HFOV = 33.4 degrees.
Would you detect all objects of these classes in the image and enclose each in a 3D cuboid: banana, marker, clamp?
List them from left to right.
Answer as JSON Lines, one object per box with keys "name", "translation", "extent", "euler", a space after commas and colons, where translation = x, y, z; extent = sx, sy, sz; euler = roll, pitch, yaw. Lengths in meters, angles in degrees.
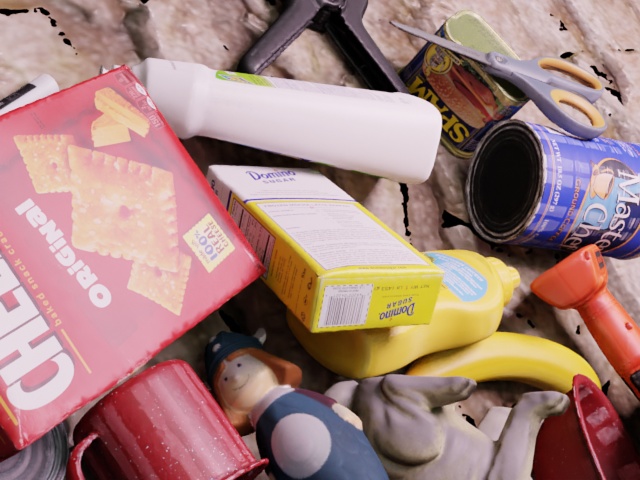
{"name": "marker", "translation": [-0.223, -0.077, 0.714], "extent": [0.020, 0.020, 0.121], "euler": [45, 49, 0]}
{"name": "clamp", "translation": [-0.006, -0.195, 0.906], "extent": [0.164, 0.036, 0.210], "euler": [5, 60, -31]}
{"name": "banana", "translation": [0.147, 0.103, 0.815], "extent": [0.197, 0.037, 0.069], "euler": [14, 55, -23]}

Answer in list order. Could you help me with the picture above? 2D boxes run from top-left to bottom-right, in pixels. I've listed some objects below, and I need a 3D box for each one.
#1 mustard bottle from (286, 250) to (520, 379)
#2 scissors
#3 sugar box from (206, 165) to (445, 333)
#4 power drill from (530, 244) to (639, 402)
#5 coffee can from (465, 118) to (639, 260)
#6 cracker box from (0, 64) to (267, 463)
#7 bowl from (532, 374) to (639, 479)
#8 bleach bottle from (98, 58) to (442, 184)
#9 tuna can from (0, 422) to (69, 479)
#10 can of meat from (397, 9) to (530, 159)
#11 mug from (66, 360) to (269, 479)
{"name": "mustard bottle", "translation": [0.076, 0.045, 0.780], "extent": [0.191, 0.058, 0.096], "euler": [-12, 29, -37]}
{"name": "scissors", "translation": [0.153, -0.127, 0.856], "extent": [0.201, 0.016, 0.096], "euler": [6, 48, -28]}
{"name": "sugar box", "translation": [-0.005, 0.001, 0.722], "extent": [0.093, 0.048, 0.176], "euler": [0, 23, -30]}
{"name": "power drill", "translation": [0.236, 0.095, 0.812], "extent": [0.188, 0.057, 0.184], "euler": [57, 14, 8]}
{"name": "coffee can", "translation": [0.209, -0.041, 0.898], "extent": [0.140, 0.103, 0.103], "euler": [7, 59, -28]}
{"name": "cracker box", "translation": [-0.152, 0.006, 0.620], "extent": [0.164, 0.072, 0.213], "euler": [57, 42, -3]}
{"name": "bowl", "translation": [0.196, 0.180, 0.760], "extent": [0.162, 0.055, 0.162], "euler": [50, 22, -30]}
{"name": "bleach bottle", "translation": [-0.041, -0.095, 0.797], "extent": [0.250, 0.103, 0.068], "euler": [8, 101, -19]}
{"name": "tuna can", "translation": [-0.187, 0.122, 0.605], "extent": [0.086, 0.034, 0.086], "euler": [17, 54, -25]}
{"name": "can of meat", "translation": [0.126, -0.135, 0.918], "extent": [0.102, 0.084, 0.057], "euler": [48, 49, 2]}
{"name": "mug", "translation": [-0.098, 0.127, 0.616], "extent": [0.081, 0.093, 0.117], "euler": [53, 36, 14]}
